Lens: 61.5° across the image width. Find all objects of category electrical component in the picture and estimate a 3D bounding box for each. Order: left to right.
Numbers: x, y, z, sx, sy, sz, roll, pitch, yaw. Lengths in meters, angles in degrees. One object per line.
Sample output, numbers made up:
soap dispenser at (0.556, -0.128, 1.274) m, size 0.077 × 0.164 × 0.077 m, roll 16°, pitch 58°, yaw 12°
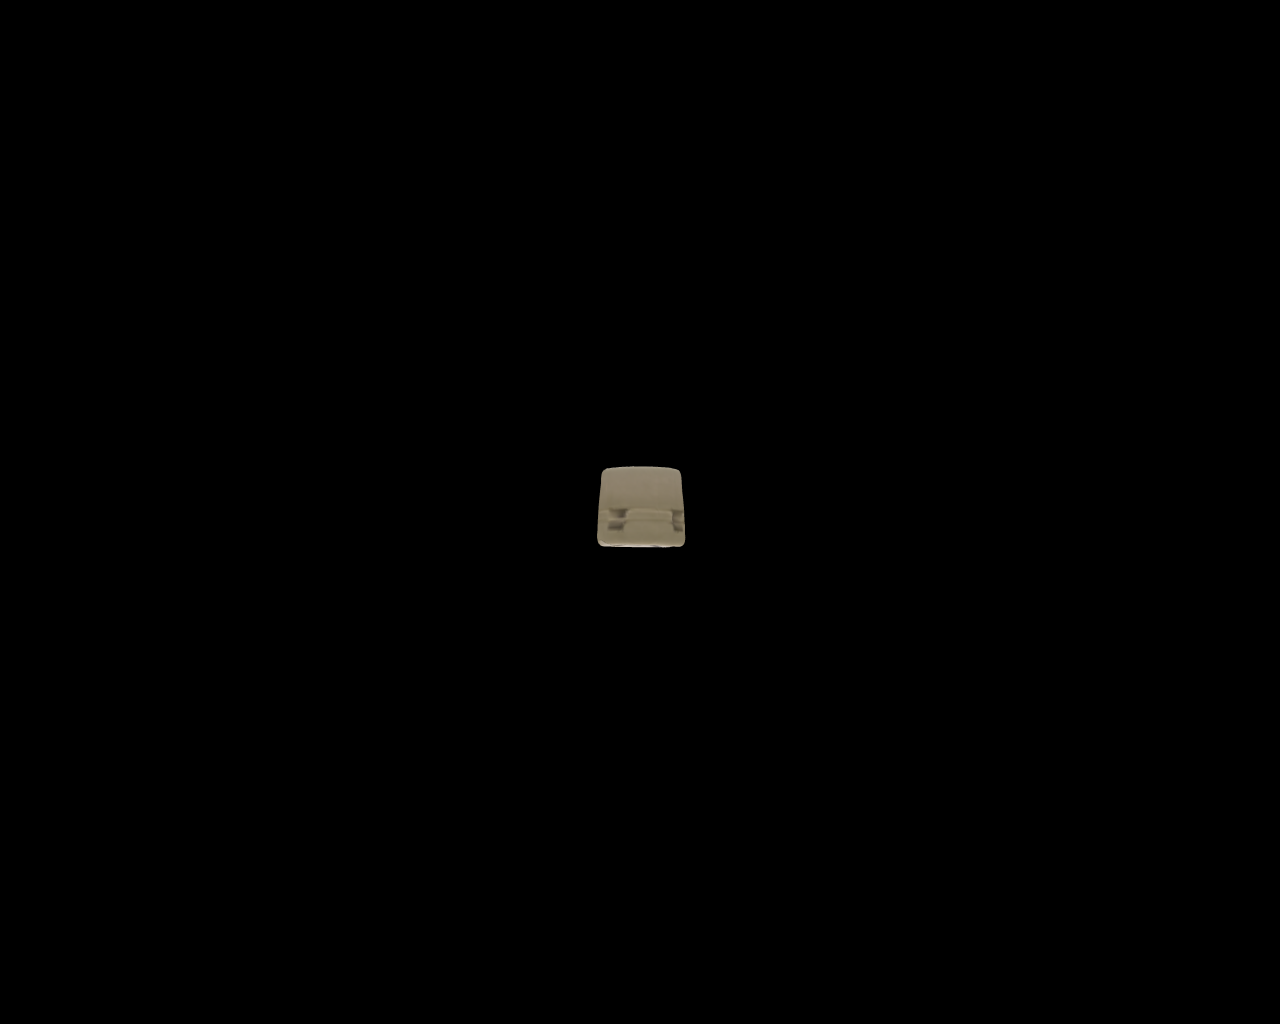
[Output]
electrical component at (0.001, -0.003, 0.650) m, size 0.055 × 0.047 × 0.055 m, roll 0°, pitch -4°, yaw 0°
